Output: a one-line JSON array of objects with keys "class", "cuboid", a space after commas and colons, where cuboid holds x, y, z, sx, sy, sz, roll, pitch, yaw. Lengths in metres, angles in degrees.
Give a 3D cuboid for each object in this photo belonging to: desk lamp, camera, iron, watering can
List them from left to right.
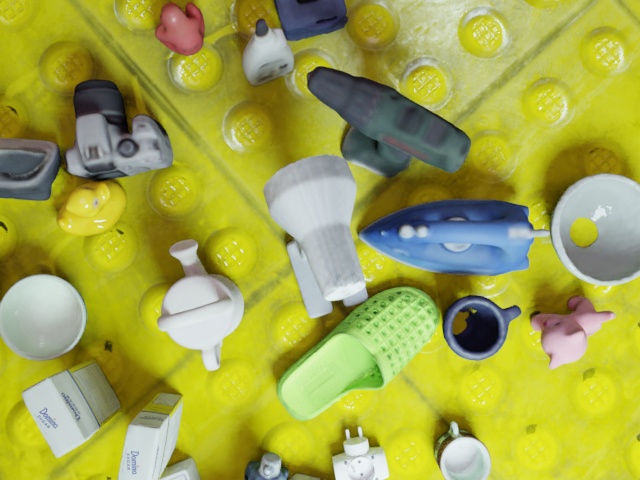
[{"class": "camera", "cuboid": [-0.302, -0.165, 0.834, 0.143, 0.100, 0.137, -11, 87, -3]}, {"class": "watering can", "cuboid": [-0.167, 0.090, 0.778, 0.101, 0.194, 0.173, -35, 88, -4]}, {"class": "desk lamp", "cuboid": [0.007, 0.003, 0.781, 0.118, 0.213, 0.203, -18, 87, -3]}, {"class": "iron", "cuboid": [0.190, -0.007, 0.826, 0.258, 0.141, 0.119, 0, 87, -2]}]

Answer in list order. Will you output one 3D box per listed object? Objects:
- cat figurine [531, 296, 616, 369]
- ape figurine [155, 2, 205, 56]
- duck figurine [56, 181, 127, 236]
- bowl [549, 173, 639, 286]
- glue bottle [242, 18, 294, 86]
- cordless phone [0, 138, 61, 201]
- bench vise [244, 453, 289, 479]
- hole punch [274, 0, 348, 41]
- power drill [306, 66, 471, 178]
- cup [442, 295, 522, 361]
[{"class": "cat figurine", "cuboid": [0.369, 0.135, 0.837, 0.128, 0.117, 0.067, -27, 88, -4]}, {"class": "ape figurine", "cuboid": [-0.210, -0.321, 0.851, 0.078, 0.092, 0.076, -20, 88, -3]}, {"class": "duck figurine", "cuboid": [-0.341, -0.050, 0.833, 0.104, 0.086, 0.077, -33, 88, -4]}, {"class": "bowl", "cuboid": [0.419, -0.014, 0.870, 0.167, 0.074, 0.167, 0, 87, -2]}, {"class": "glue bottle", "cuboid": [-0.077, -0.272, 0.814, 0.078, 0.173, 0.037, -22, 88, -3]}, {"class": "cordless phone", "cuboid": [-0.456, -0.111, 0.782, 0.147, 0.185, 0.094, -1, 87, -2]}, {"class": "bench vise", "cuboid": [-0.096, 0.398, 0.751, 0.121, 0.219, 0.207, -7, 87, -2]}, {"class": "hole punch", "cuboid": [-0.015, -0.366, 0.863, 0.108, 0.091, 0.101, -16, 87, -3]}, {"class": "power drill", "cuboid": [0.085, -0.152, 0.796, 0.229, 0.208, 0.076, 22, 86, -1]}, {"class": "cup", "cuboid": [0.229, 0.120, 0.843, 0.118, 0.095, 0.092, -22, 88, -3]}]
